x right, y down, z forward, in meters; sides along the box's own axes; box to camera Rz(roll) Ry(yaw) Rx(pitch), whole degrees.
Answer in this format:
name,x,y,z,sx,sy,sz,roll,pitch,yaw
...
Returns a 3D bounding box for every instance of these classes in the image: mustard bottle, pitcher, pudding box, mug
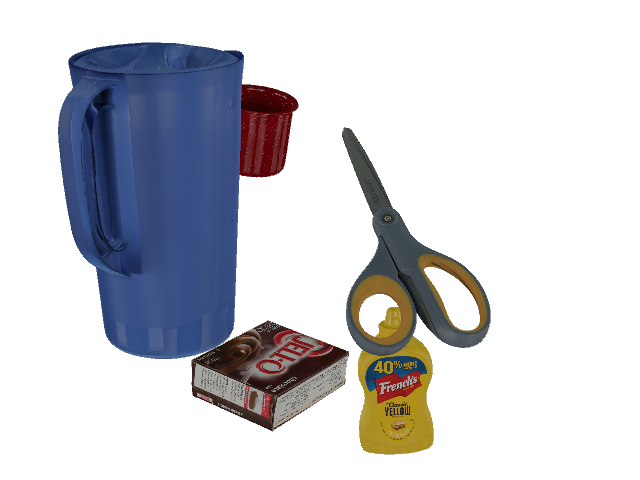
name,x,y,z,sx,sy,sz,roll,pitch,yaw
mustard bottle,0.097,0.178,1.377,0.096,0.192,0.058,-2,15,-1
pitcher,-0.131,-0.030,0.845,0.149,0.243,0.145,-6,21,-17
pudding box,-0.042,0.114,0.918,0.090,0.039,0.113,17,26,30
mug,-0.073,-0.128,1.225,0.093,0.081,0.117,16,27,12

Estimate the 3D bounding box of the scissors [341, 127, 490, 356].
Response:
name,x,y,z,sx,sy,sz,roll,pitch,yaw
scissors,0.031,0.002,0.695,0.096,0.016,0.202,-25,52,-18
